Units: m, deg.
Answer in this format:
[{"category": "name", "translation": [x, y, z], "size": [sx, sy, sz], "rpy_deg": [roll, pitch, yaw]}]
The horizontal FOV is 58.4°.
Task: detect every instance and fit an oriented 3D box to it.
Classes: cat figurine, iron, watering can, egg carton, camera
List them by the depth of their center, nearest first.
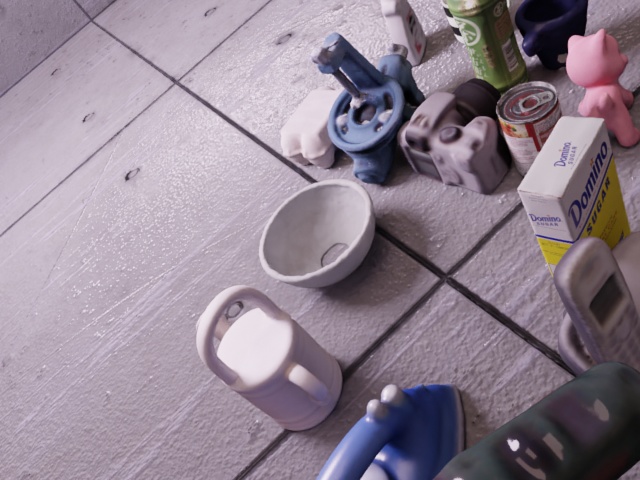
[{"category": "iron", "translation": [0.043, 0.214, 0.500], "size": [0.118, 0.142, 0.258], "rpy_deg": [12, 61, 41]}, {"category": "watering can", "translation": [-0.068, 0.122, 0.618], "size": [0.172, 0.195, 0.101], "rpy_deg": [-5, 51, 32]}, {"category": "cat figurine", "translation": [0.329, -0.187, 0.673], "size": [0.067, 0.118, 0.128], "rpy_deg": [-11, 48, 27]}, {"category": "camera", "translation": [0.188, -0.151, 0.753], "size": [0.137, 0.101, 0.142], "rpy_deg": [-49, 43, -12]}, {"category": "egg carton", "translation": [0.006, -0.187, 0.936], "size": [0.107, 0.070, 0.150], "rpy_deg": [15, 63, 42]}]

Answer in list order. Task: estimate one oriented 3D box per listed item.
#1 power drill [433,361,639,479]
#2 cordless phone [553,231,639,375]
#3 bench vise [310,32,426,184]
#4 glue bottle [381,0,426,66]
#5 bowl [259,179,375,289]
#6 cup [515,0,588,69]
[{"category": "power drill", "translation": [0.146, 0.194, 0.394], "size": [0.230, 0.209, 0.075], "rpy_deg": [-42, 42, -4]}, {"category": "cordless phone", "translation": [0.256, 0.040, 0.472], "size": [0.093, 0.186, 0.148], "rpy_deg": [24, 70, 45]}, {"category": "bench vise", "translation": [0.059, -0.217, 0.811], "size": [0.121, 0.220, 0.207], "rpy_deg": [-12, 48, 26]}, {"category": "glue bottle", "translation": [0.126, -0.373, 0.938], "size": [0.037, 0.174, 0.078], "rpy_deg": [-7, 50, 30]}, {"category": "bowl", "translation": [0.007, 0.003, 0.762], "size": [0.167, 0.075, 0.167], "rpy_deg": [-19, 45, 20]}, {"category": "cup", "translation": [0.314, -0.271, 0.776], "size": [0.091, 0.095, 0.118], "rpy_deg": [18, 65, 43]}]
